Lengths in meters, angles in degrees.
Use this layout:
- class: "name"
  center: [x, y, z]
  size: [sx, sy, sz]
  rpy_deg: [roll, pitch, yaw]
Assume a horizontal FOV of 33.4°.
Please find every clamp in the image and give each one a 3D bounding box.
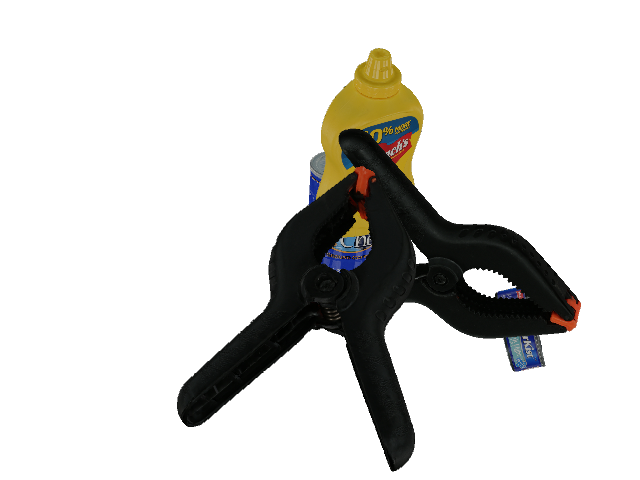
- class: "clamp"
  center: [0.088, 0.010, 0.775]
  size: [0.210, 0.165, 0.036]
  rpy_deg: [16, 37, 13]
- class: "clamp"
  center: [0.013, 0.039, 0.555]
  size: [0.120, 0.171, 0.039]
  rpy_deg: [20, -27, 14]

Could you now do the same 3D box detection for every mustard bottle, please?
- class: "mustard bottle"
  center: [0.046, -0.092, 0.975]
  size: [0.096, 0.192, 0.058]
  rpy_deg: [-16, 48, -19]

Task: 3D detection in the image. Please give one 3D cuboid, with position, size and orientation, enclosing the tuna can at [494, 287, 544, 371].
- class: "tuna can"
  center: [0.204, 0.090, 1.095]
  size: [0.034, 0.086, 0.086]
  rpy_deg: [-13, -3, 12]

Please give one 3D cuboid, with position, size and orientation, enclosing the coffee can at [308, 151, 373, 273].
- class: "coffee can"
  center: [0.035, -0.031, 1.341]
  size: [0.103, 0.140, 0.103]
  rpy_deg: [2, 27, -1]
